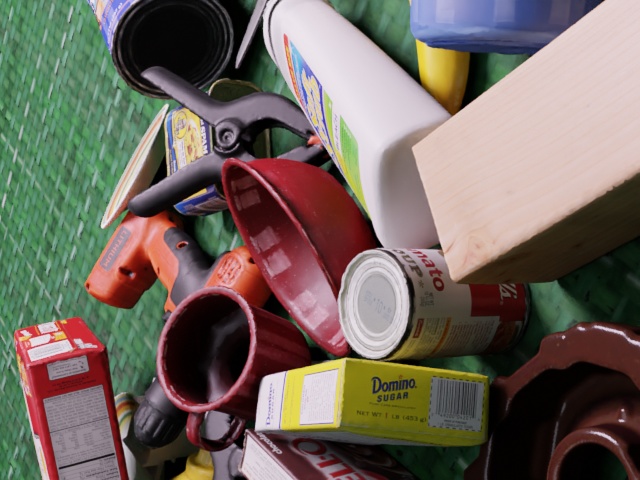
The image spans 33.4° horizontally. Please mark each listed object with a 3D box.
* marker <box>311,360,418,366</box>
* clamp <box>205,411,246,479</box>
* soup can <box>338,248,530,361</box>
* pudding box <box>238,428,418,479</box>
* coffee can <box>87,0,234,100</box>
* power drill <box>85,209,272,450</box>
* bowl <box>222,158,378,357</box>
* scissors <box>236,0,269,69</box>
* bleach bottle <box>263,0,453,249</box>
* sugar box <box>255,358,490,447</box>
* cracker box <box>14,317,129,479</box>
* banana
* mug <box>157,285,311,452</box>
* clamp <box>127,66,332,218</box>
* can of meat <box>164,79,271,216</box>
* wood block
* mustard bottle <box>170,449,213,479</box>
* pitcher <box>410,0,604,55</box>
[{"bbox_3d":[0.027,0.096,0.775,0.121,0.020,0.020,-10,81,51],"label":"marker"},{"bbox_3d":[-0.042,0.181,0.825,0.165,0.036,0.210,2,76,31],"label":"clamp"},{"bbox_3d":[0.070,0.039,0.657,0.069,0.102,0.068,-4,85,52],"label":"soup can"},{"bbox_3d":[0.010,0.168,0.738,0.114,0.089,0.039,30,112,49],"label":"pudding box"},{"bbox_3d":[-0.141,-0.199,0.914,0.103,0.102,0.140,-64,35,28],"label":"coffee can"},{"bbox_3d":[-0.131,0.062,0.913,0.188,0.057,0.184,36,94,45],"label":"power drill"},{"bbox_3d":[-0.005,0.001,0.757,0.162,0.055,0.162,51,162,24],"label":"bowl"},{"bbox_3d":[-0.030,-0.231,0.781,0.202,0.016,0.096,-57,44,20],"label":"scissors"},{"bbox_3d":[0.018,-0.102,0.751,0.251,0.068,0.102,-124,16,-47],"label":"bleach bottle"},{"bbox_3d":[0.026,0.105,0.672,0.176,0.093,0.048,157,121,-70],"label":"sugar box"},{"bbox_3d":[-0.209,0.186,0.933,0.164,0.072,0.214,-167,65,-70],"label":"cracker box"},{"bbox_3d":[0.067,-0.174,0.724,0.070,0.037,0.198,120,137,-54],"label":"banana"},{"bbox_3d":[-0.063,0.100,0.790,0.093,0.081,0.117,9,79,38],"label":"mug"},{"bbox_3d":[-0.073,-0.066,0.822,0.172,0.039,0.120,11,91,20],"label":"clamp"},{"bbox_3d":[-0.088,-0.074,0.897,0.084,0.057,0.102,-15,76,52],"label":"can of meat"},{"bbox_3d":[0.156,-0.057,0.562,0.206,0.090,0.091,-37,61,45],"label":"wood block"},{"bbox_3d":[-0.104,0.257,0.905,0.096,0.058,0.192,25,108,51],"label":"mustard bottle"},{"bbox_3d":[0.111,-0.228,0.587,0.145,0.148,0.243,11,101,45],"label":"pitcher"}]
